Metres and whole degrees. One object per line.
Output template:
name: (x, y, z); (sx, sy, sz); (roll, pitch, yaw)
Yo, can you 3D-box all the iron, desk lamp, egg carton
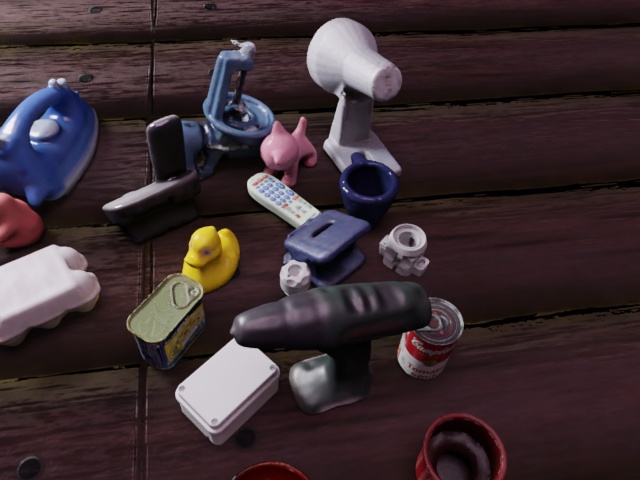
iron: (-0.441, -0.180, 0.921); (0.118, 0.141, 0.258); (11, 52, 5)
desk lamp: (0.066, -0.234, 0.959); (0.118, 0.213, 0.202); (-20, 56, -19)
egg carton: (-0.380, 0.073, 0.771); (0.150, 0.069, 0.107); (-28, 59, -24)

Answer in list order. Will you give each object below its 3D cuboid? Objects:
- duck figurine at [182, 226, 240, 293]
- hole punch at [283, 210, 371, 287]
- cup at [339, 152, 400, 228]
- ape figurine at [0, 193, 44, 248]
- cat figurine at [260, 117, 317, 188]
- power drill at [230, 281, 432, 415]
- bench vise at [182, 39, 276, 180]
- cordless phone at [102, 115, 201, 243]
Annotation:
duck figurine: (-0.159, 0.015, 0.825); (0.077, 0.086, 0.105); (25, 54, 15)
hole punch: (0.008, 0.003, 0.844); (0.109, 0.091, 0.101); (-36, 62, -28)
cup: (0.069, -0.073, 0.907); (0.092, 0.095, 0.117); (-12, 53, -13)
ape figurine: (-0.452, -0.034, 0.836); (0.076, 0.092, 0.078); (13, 52, 6)
cat figurine: (-0.055, -0.152, 0.946); (0.067, 0.118, 0.128); (26, 54, 16)
power drill: (0.013, 0.125, 0.673); (0.230, 0.208, 0.075); (-14, 54, -15)
bench vise: (-0.157, -0.198, 0.908); (0.208, 0.220, 0.121); (-34, 61, -27)
cordless phone: (-0.254, -0.098, 0.843); (0.148, 0.185, 0.094); (-32, 60, -26)
